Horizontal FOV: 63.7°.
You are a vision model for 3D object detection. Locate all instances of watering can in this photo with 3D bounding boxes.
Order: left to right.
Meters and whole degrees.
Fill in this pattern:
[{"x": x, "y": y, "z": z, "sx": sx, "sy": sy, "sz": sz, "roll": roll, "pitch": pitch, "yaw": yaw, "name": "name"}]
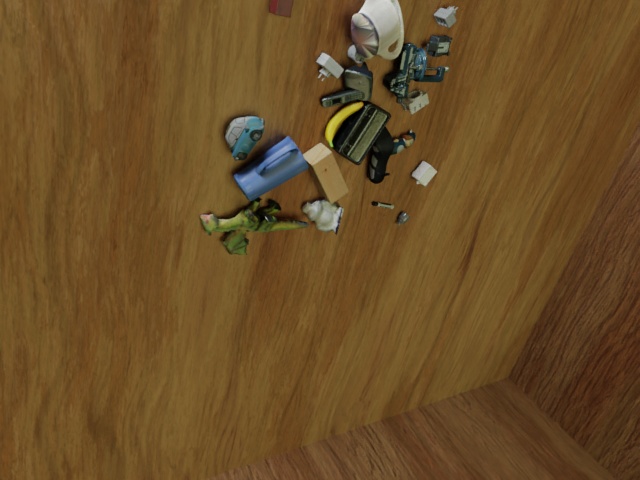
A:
[{"x": 0.184, "y": -0.745, "z": 1.686, "sx": 0.228, "sy": 0.104, "sz": 0.340, "roll": -44, "pitch": 129, "yaw": -29, "name": "watering can"}]

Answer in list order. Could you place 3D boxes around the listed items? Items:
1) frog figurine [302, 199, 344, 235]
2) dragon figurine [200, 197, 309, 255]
[{"x": 0.006, "y": -0.102, "z": 2.031, "sx": 0.159, "sy": 0.125, "sz": 0.134, "roll": 15, "pitch": 125, "yaw": -2, "name": "frog figurine"}, {"x": -0.250, "y": -0.034, "z": 1.901, "sx": 0.407, "sy": 0.125, "sz": 0.239, "roll": 22, "pitch": 123, "yaw": -40, "name": "dragon figurine"}]
